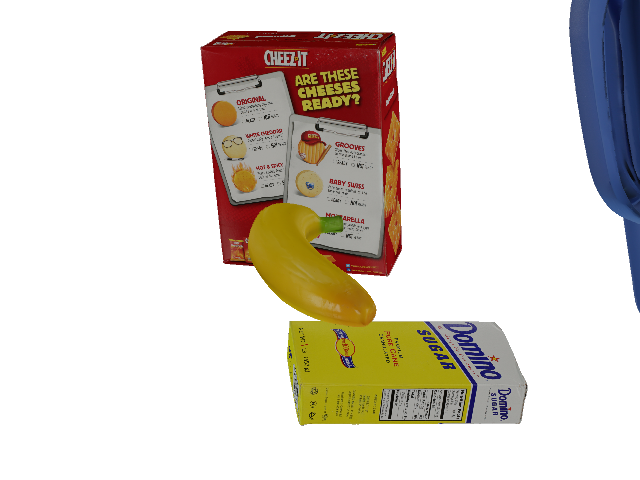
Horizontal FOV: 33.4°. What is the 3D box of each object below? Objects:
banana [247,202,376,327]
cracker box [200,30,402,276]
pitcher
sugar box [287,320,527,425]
[{"bbox_3d":[-0.011,0.008,0.672,0.069,0.037,0.198,-3,19,-3],"label":"banana"},{"bbox_3d":[-0.012,-0.080,0.974,0.164,0.214,0.072,4,25,16],"label":"cracker box"},{"bbox_3d":[0.215,-0.065,0.590,0.149,0.243,0.145,-7,22,11],"label":"pitcher"},{"bbox_3d":[0.065,0.103,0.844,0.176,0.048,0.093,-2,29,-7],"label":"sugar box"}]
